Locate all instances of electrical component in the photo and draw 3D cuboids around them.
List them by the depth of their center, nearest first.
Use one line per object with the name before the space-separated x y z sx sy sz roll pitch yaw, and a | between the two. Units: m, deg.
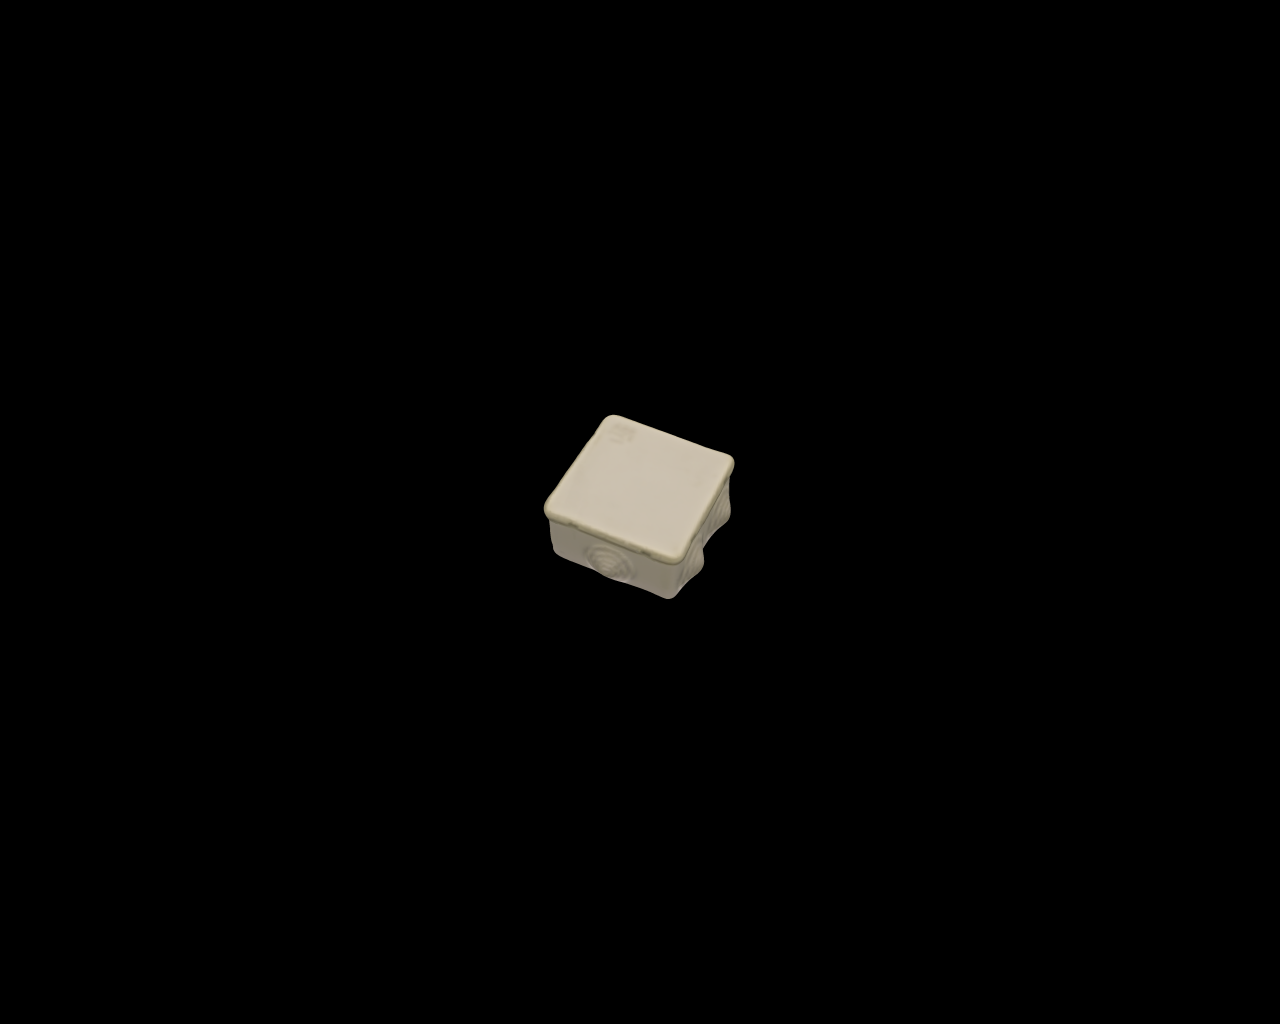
electrical component | 0.001 -0.003 0.650 0.100 0.100 0.048 21 -36 16
